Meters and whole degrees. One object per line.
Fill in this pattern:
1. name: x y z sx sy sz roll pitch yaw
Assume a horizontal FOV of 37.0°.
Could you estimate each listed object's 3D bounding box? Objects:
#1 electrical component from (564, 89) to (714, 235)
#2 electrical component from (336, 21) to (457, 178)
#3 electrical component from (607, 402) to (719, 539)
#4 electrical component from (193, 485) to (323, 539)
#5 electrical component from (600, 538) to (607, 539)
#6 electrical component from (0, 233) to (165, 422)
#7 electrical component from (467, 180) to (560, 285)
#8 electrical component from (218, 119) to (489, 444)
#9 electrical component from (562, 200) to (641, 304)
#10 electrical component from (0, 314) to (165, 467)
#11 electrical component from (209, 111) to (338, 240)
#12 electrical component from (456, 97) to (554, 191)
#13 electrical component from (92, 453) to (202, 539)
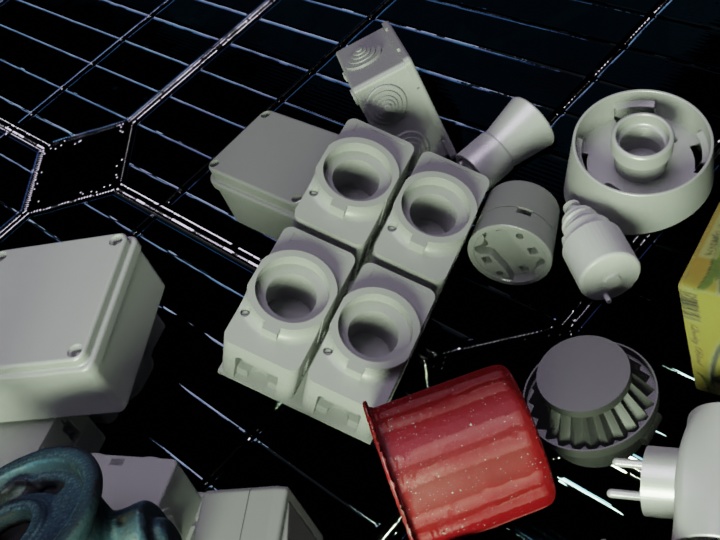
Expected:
1. electrical component: 0.187 -0.071 0.721 0.099 0.064 0.099 -5 57 8
2. electrical component: 0.025 -0.125 0.804 0.048 0.099 0.099 -27 31 5
3. electrical component: 0.168 0.111 0.554 0.079 0.044 0.077 1 50 25
4. electrical component: -0.055 0.164 0.594 0.061 0.061 0.096 -8 47 18
5. electrical component: 0.131 0.163 0.519 0.066 0.047 0.076 -31 44 -6
6. electrical component: -0.195 0.037 0.692 0.109 0.056 0.108 -7 47 19
7. electrical component: 0.103 -0.026 0.707 0.055 0.055 0.047 0 46 25
8. electrical component: 0.000 0.000 0.688 0.105 0.060 0.186 25 60 5
9. electrical component: 0.148 -0.016 0.686 0.040 0.040 0.078 -22 44 5
10. electrical component: -0.223 0.093 0.739 0.105 0.060 0.186 2 50 27
11. electrical component: -0.050 -0.067 0.814 0.113 0.057 0.078 25 63 39
12. electrical component: 0.102 -0.088 0.777 0.065 0.044 0.044 -41 45 -8
13. electrical component: -0.152 0.159 0.651 0.100 0.048 0.099 0 46 22
